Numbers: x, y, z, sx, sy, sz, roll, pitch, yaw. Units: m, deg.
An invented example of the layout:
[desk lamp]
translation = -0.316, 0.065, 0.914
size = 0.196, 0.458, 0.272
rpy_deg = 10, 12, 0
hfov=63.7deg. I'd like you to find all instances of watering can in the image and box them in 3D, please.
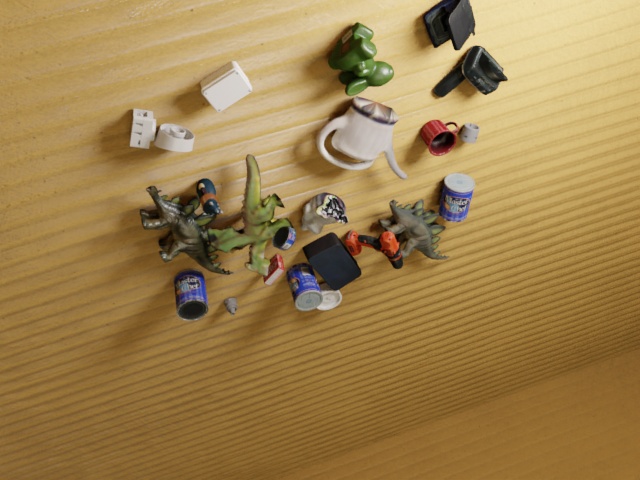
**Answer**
[watering can]
translation = 0.158, -0.295, 1.525
size = 0.347, 0.106, 0.220
rpy_deg = 11, 125, -28

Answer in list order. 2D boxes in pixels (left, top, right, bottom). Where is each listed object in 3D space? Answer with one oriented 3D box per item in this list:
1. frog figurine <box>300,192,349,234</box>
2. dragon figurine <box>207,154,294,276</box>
[frog figurine]
translation = 0.005, -0.085, 1.684
size = 0.137, 0.124, 0.158
rpy_deg = -2, 168, -31
[dragon figurine]
translation = -0.225, -0.048, 1.555
size = 0.244, 0.124, 0.401
rpy_deg = -34, 129, -11
